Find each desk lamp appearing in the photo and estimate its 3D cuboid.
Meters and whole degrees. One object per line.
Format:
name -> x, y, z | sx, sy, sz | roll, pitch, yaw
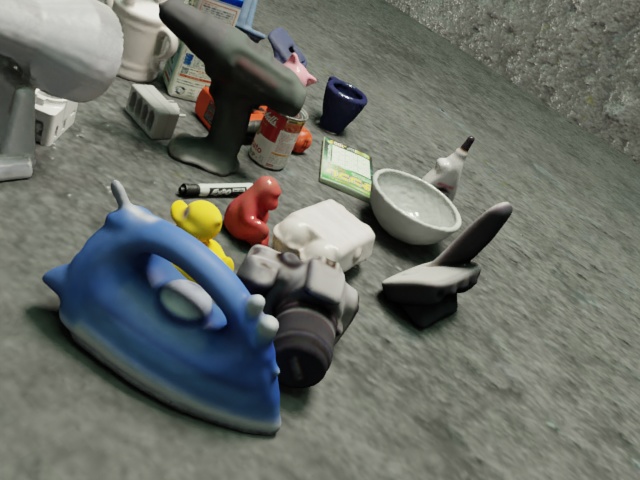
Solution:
desk lamp -> -0.338, -0.175, 0.625 | 0.117, 0.213, 0.204 | 42, 33, 20

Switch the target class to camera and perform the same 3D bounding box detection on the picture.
camera -> -0.028, 0.079, 0.618 | 0.143, 0.100, 0.137 | 24, 31, -9

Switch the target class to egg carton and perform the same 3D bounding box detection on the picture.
egg carton -> 0.007, 0.003, 0.787 | 0.107, 0.069, 0.151 | 39, 32, 17

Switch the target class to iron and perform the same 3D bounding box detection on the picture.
iron -> -0.118, 0.062, 0.530 | 0.258, 0.141, 0.119 | 33, 31, 7

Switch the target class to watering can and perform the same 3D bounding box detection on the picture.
watering can -> -0.307, -0.381, 0.968 | 0.173, 0.194, 0.101 | 26, 31, -6

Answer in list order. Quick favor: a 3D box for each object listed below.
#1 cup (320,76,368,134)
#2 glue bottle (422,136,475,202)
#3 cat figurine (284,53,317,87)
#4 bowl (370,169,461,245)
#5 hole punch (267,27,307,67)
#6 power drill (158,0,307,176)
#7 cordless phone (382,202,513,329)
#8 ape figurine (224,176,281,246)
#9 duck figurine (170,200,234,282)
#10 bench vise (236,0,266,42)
cup -> 0.033, -0.279, 1.193 | 0.092, 0.095, 0.117 | 2, 40, -37
glue bottle -> 0.227, -0.115, 1.037 | 0.078, 0.173, 0.037 | 13, 35, -25
cat figurine -> -0.076, -0.330, 1.156 | 0.127, 0.117, 0.067 | 38, 32, 15
bowl -> 0.149, -0.044, 0.965 | 0.168, 0.074, 0.167 | 21, 32, -13
hole punch -> -0.079, -0.427, 1.320 | 0.101, 0.091, 0.109 | 29, 31, -1
power drill -> -0.146, -0.208, 0.834 | 0.230, 0.208, 0.075 | 19, 32, -17
cordless phone -> 0.181, 0.021, 0.790 | 0.094, 0.185, 0.148 | 42, 33, 21
ape figurine -> -0.081, -0.043, 0.760 | 0.076, 0.092, 0.078 | 31, 31, 3
duck figurine -> -0.138, -0.002, 0.660 | 0.104, 0.086, 0.078 | 36, 32, 12
bench vise -> -0.148, -0.427, 1.139 | 0.122, 0.219, 0.207 | 4, 39, -35
